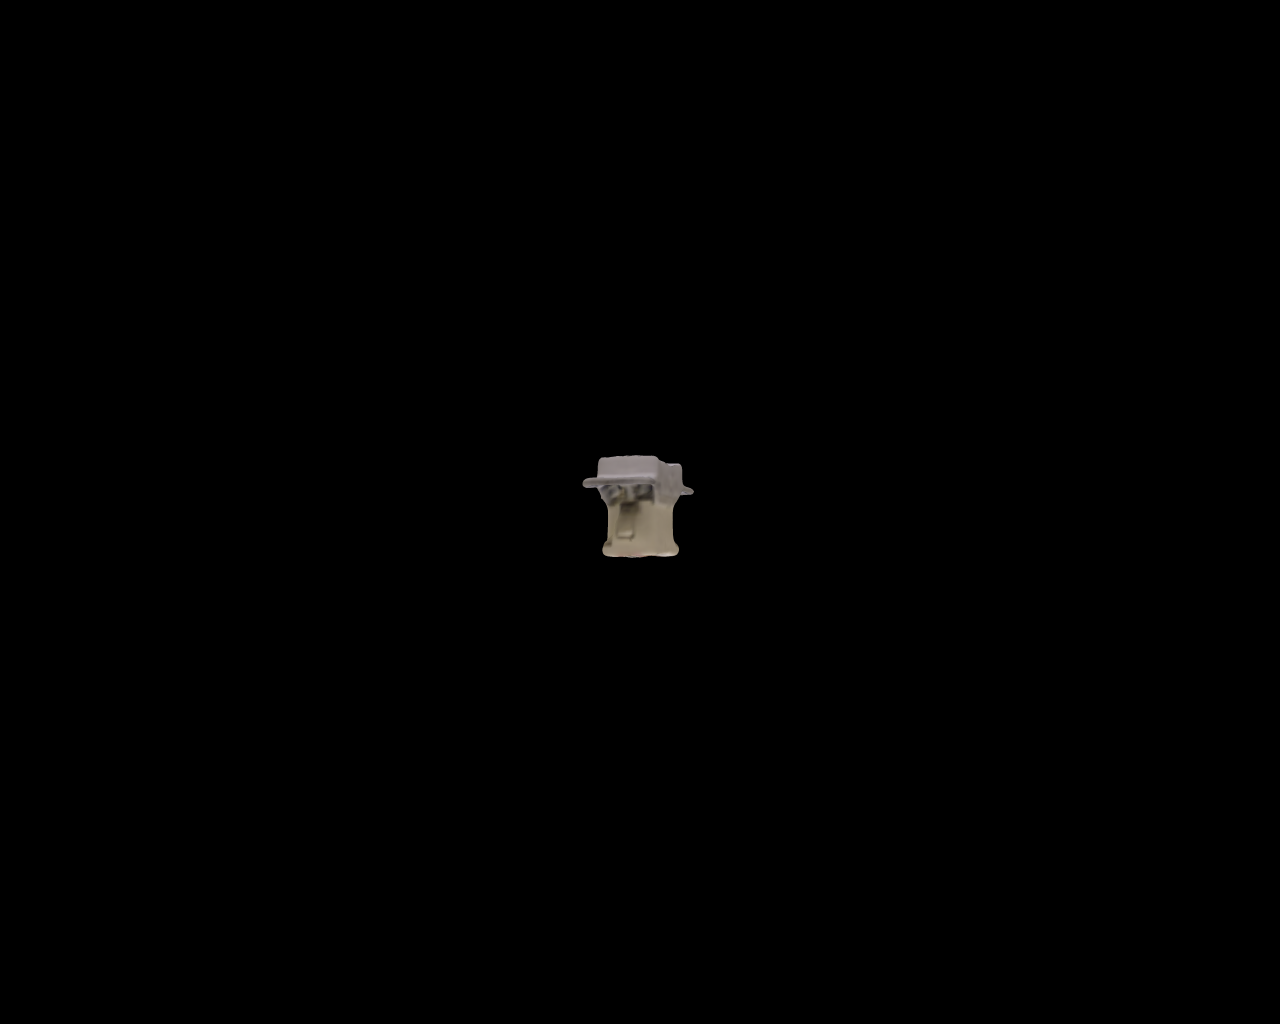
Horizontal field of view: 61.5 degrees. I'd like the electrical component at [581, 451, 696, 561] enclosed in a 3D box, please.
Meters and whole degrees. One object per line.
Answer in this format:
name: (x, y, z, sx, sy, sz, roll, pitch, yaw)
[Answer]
electrical component: (0.001, -0.003, 0.650, 0.042, 0.063, 0.081, -2, -5, 24)
